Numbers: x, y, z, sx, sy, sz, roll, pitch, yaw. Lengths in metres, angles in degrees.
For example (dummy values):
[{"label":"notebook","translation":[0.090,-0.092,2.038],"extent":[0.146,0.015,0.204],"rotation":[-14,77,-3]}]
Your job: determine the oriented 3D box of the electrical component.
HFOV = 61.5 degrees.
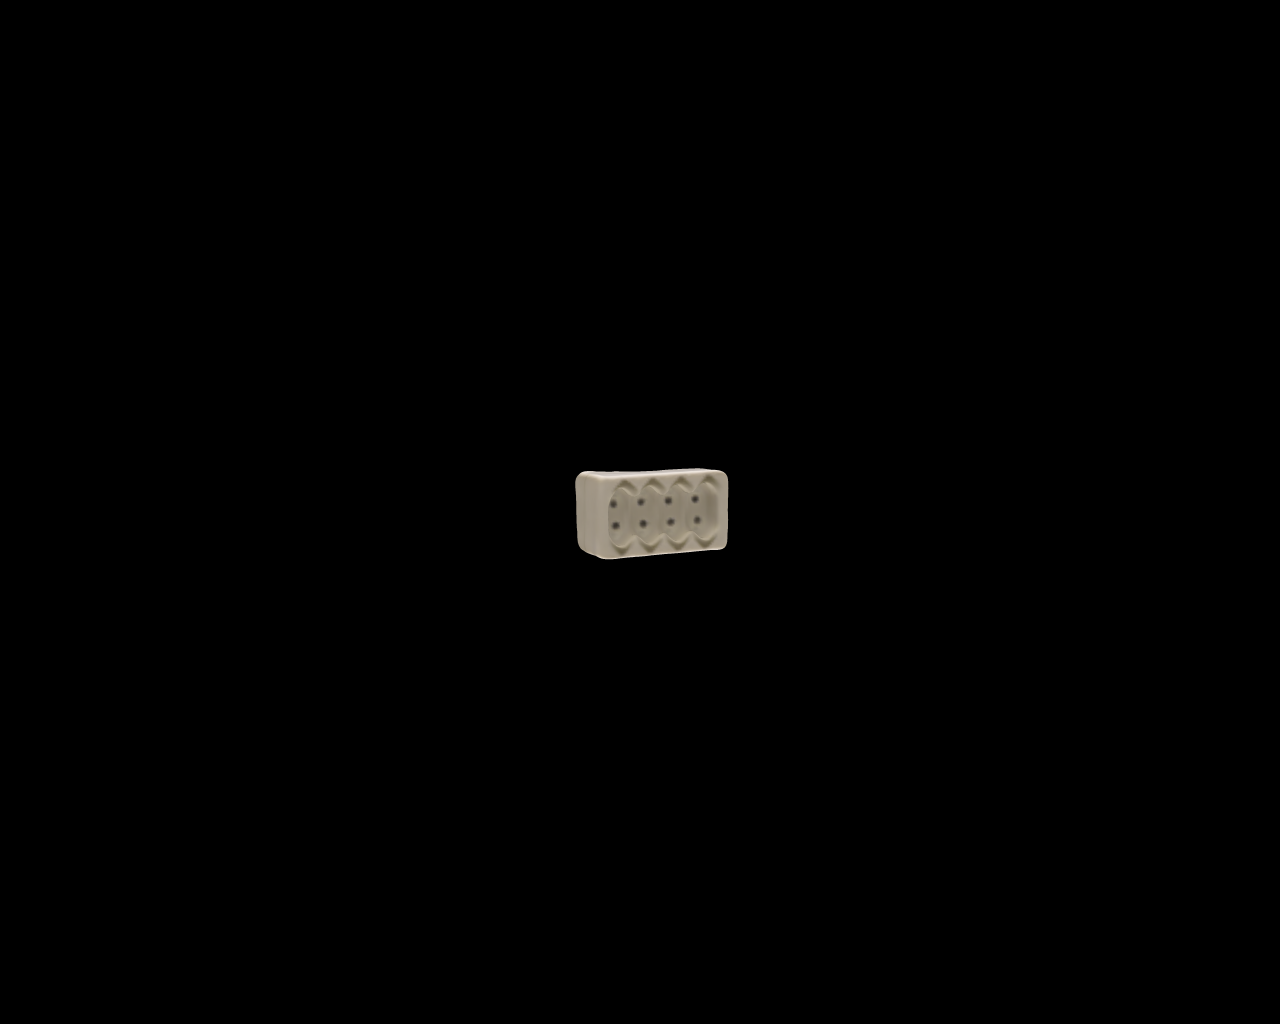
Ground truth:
[{"label":"electrical component","translation":[0.001,-0.003,0.650],"extent":[0.083,0.047,0.076],"rotation":[-3,8,-22]}]
